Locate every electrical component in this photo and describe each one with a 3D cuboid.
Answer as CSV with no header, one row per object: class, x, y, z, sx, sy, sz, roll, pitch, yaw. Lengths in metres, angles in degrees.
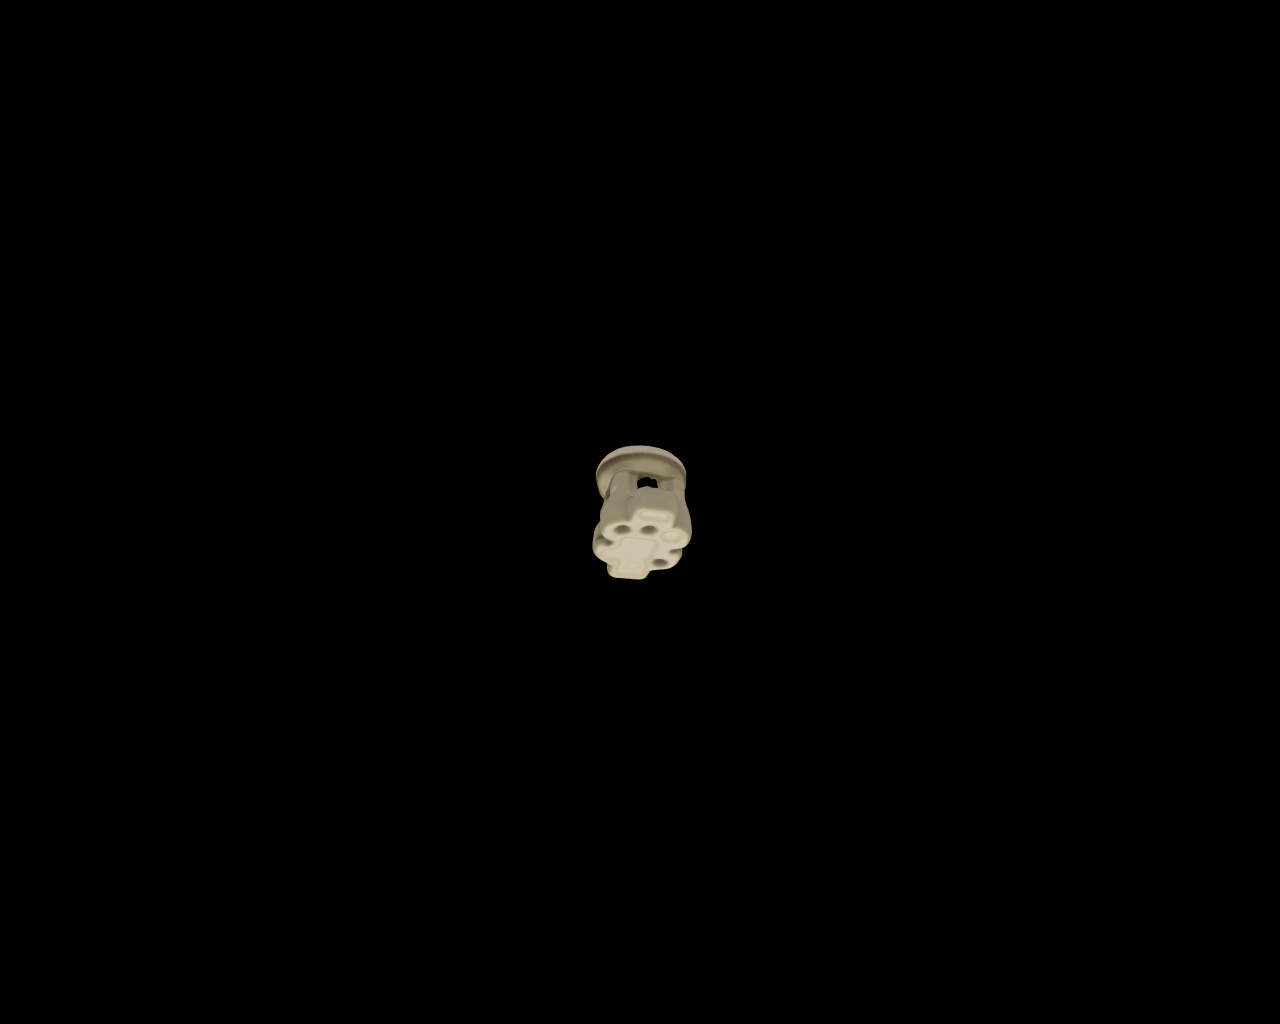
electrical component,0.001,-0.003,0.650,0.058,0.057,0.078,8,-35,-11
